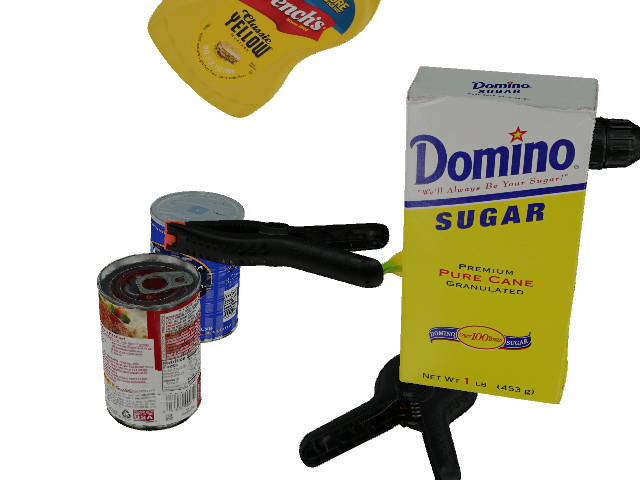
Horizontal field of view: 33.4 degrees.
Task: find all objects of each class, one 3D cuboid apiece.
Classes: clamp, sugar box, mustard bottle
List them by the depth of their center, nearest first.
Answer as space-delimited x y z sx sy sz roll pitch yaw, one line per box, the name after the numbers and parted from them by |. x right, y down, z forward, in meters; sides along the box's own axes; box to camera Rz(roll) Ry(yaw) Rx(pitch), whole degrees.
0.091 0.000 0.565 0.093 0.176 0.048 6 32 14 | sugar box
-0.017 -0.162 0.688 0.192 0.096 0.058 -31 24 33 | mustard bottle
0.077 0.128 0.794 0.120 0.039 0.171 18 39 31 | clamp
-0.036 0.006 0.951 0.210 0.036 0.164 3 12 -2 | clamp

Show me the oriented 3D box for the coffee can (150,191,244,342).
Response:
-0.139 0.028 1.189 0.103 0.140 0.103 4 25 -2 | coffee can

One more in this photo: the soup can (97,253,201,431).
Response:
-0.114 0.069 0.724 0.068 0.102 0.068 2 29 -1 | soup can

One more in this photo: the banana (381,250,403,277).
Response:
0.156 0.036 1.100 0.198 0.037 0.069 7 37 10 | banana

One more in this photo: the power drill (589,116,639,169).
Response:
0.177 -0.017 0.905 0.184 0.188 0.057 1 17 10 | power drill
